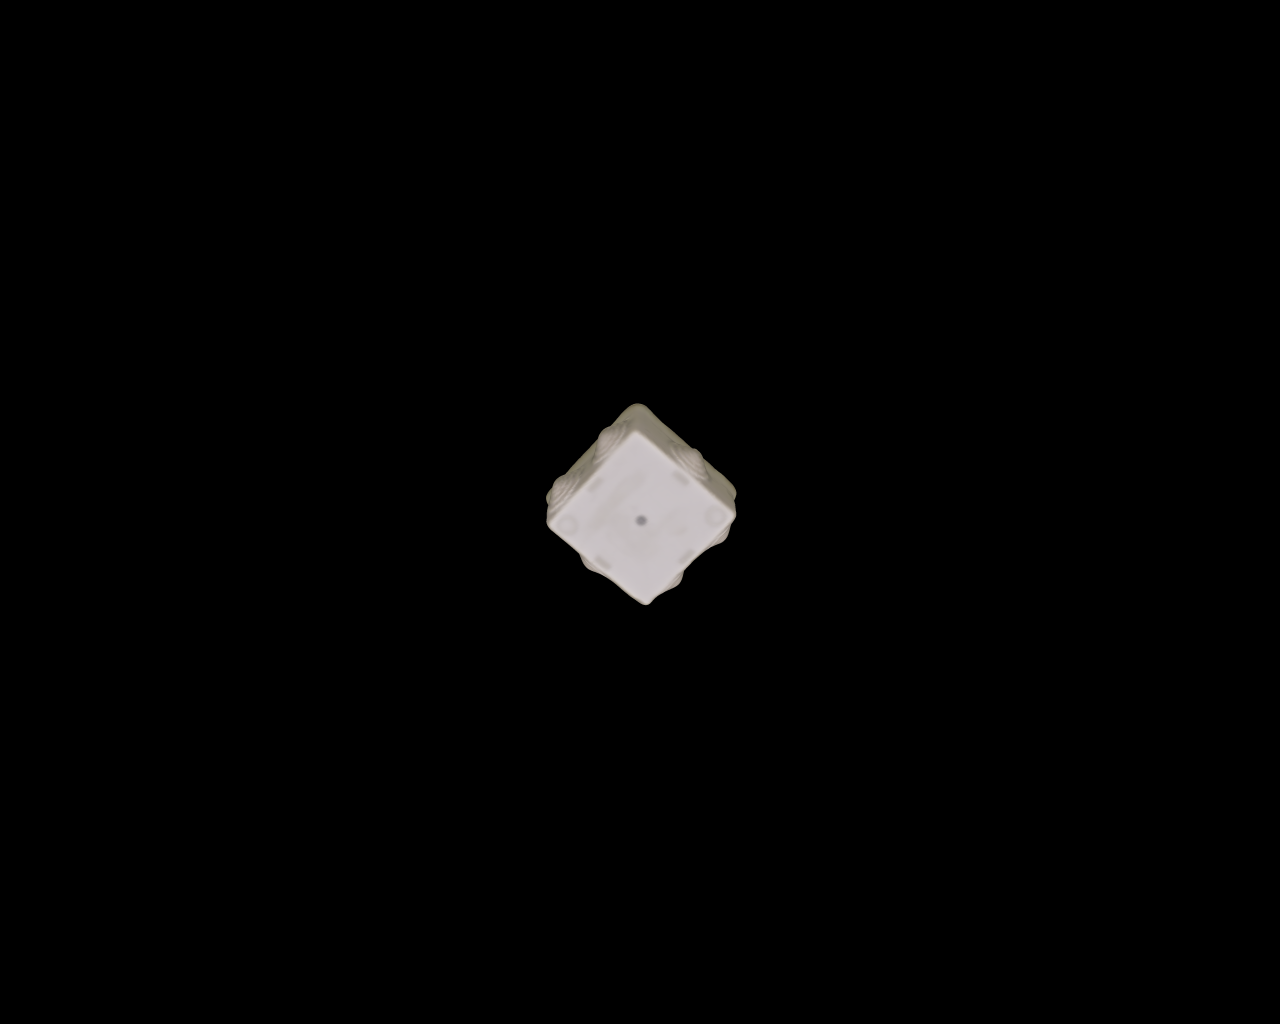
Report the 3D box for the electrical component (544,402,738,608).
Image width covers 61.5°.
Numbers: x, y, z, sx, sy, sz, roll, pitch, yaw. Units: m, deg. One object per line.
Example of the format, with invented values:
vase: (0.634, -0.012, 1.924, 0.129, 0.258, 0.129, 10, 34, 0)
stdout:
electrical component: (0.001, -0.003, 0.650, 0.099, 0.099, 0.048, 41, 16, -14)
